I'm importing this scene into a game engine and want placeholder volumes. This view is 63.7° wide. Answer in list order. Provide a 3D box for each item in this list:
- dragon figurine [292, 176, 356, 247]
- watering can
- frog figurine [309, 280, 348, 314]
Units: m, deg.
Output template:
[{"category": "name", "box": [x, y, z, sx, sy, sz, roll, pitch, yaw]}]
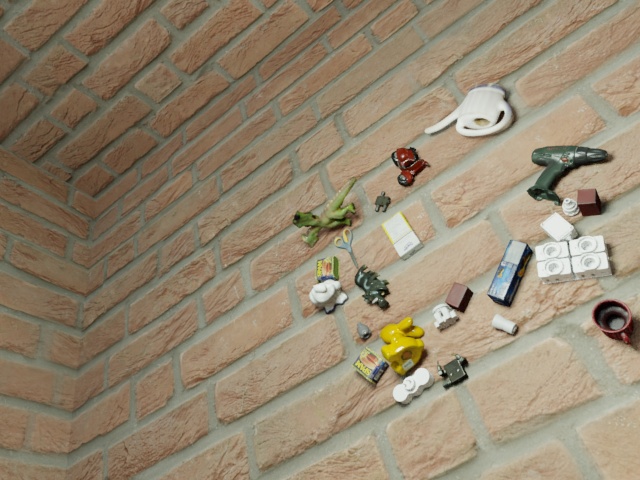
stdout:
[{"category": "dragon figurine", "box": [0.006, -0.104, 2.076, 0.244, 0.400, 0.124, -18, 59, -20]}, {"category": "watering can", "box": [0.583, -0.499, 2.001, 0.348, 0.102, 0.227, 9, 67, 43]}, {"category": "frog figurine", "box": [0.015, 0.196, 1.954, 0.136, 0.157, 0.126, -23, 48, 27]}]
